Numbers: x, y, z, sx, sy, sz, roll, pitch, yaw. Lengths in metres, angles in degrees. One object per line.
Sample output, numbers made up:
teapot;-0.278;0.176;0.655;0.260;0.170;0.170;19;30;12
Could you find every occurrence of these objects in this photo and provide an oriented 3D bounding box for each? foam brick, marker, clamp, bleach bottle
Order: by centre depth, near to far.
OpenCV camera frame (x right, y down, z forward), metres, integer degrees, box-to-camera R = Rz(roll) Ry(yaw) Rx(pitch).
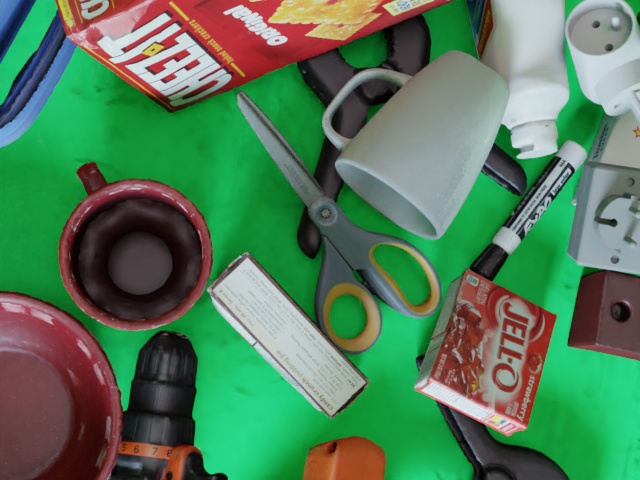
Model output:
clamp;0.111;0.155;0.712;0.171;0.039;0.120;22;81;-4
bleach bottle;0.130;-0.182;0.720;0.068;0.103;0.251;-7;84;-9
foam brick;0.217;0.054;0.726;0.078;0.051;0.053;12;82;-4
clamp;0.049;-0.103;0.736;0.164;0.036;0.210;-10;87;-7
marker;0.144;-0.018;0.744;0.020;0.020;0.121;38;81;0

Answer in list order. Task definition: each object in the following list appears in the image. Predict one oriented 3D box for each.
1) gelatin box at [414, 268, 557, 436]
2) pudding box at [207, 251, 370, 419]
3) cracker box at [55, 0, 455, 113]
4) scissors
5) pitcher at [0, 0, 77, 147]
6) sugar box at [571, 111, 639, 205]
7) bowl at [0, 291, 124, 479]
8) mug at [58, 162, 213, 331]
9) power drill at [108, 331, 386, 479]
gelatin box;0.112;0.074;0.708;0.073;0.030;0.089;27;61;-7
pudding box;-0.021;0.062;0.683;0.113;0.090;0.039;44;82;1
cracker box;-0.032;-0.160;0.641;0.214;0.164;0.072;-21;77;10
scissors;-0.005;0.001;0.696;0.201;0.016;0.096;37;93;-22
pitcher;-0.224;-0.180;0.676;0.149;0.145;0.242;37;76;-34
sugar box;0.276;-0.035;0.746;0.176;0.048;0.093;22;82;-4
bowl;-0.204;0.114;0.677;0.162;0.055;0.162;1;83;-5
mug;-0.122;0.003;0.684;0.093;0.081;0.117;-33;88;-8
power drill;-0.053;0.148;0.641;0.188;0.057;0.184;-2;76;37
